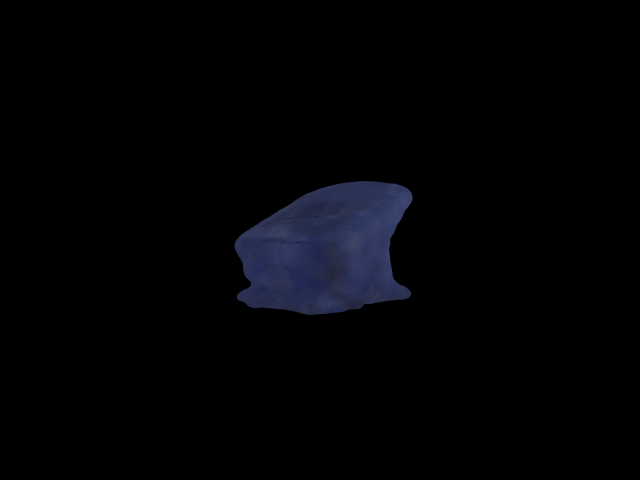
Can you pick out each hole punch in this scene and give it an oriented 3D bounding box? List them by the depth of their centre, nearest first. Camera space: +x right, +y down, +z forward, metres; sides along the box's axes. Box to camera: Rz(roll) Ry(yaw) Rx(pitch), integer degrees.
[{"bbox_3d":[0.004,0.001,0.400,0.108,0.091,0.101,0,0,40],"label":"hole punch"}]
